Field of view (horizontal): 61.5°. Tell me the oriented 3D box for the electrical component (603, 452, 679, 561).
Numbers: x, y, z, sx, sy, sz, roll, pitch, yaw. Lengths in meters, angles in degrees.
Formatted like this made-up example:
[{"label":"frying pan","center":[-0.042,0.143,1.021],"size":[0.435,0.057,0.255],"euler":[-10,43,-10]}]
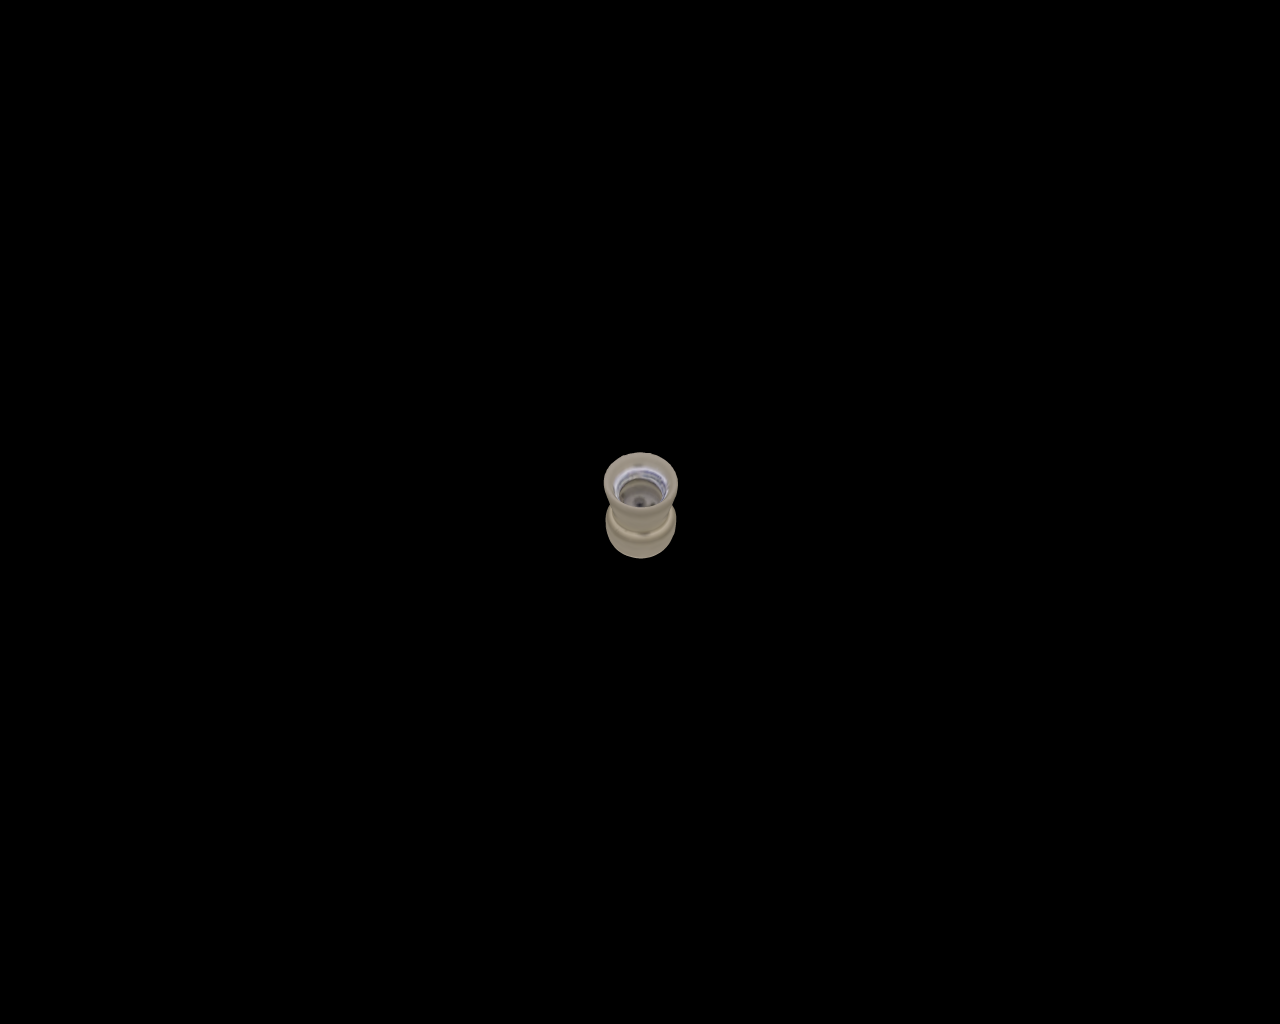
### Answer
[{"label":"electrical component","center":[0.001,-0.003,0.650],"size":[0.045,0.045,0.055],"euler":[0,-37,0]}]
